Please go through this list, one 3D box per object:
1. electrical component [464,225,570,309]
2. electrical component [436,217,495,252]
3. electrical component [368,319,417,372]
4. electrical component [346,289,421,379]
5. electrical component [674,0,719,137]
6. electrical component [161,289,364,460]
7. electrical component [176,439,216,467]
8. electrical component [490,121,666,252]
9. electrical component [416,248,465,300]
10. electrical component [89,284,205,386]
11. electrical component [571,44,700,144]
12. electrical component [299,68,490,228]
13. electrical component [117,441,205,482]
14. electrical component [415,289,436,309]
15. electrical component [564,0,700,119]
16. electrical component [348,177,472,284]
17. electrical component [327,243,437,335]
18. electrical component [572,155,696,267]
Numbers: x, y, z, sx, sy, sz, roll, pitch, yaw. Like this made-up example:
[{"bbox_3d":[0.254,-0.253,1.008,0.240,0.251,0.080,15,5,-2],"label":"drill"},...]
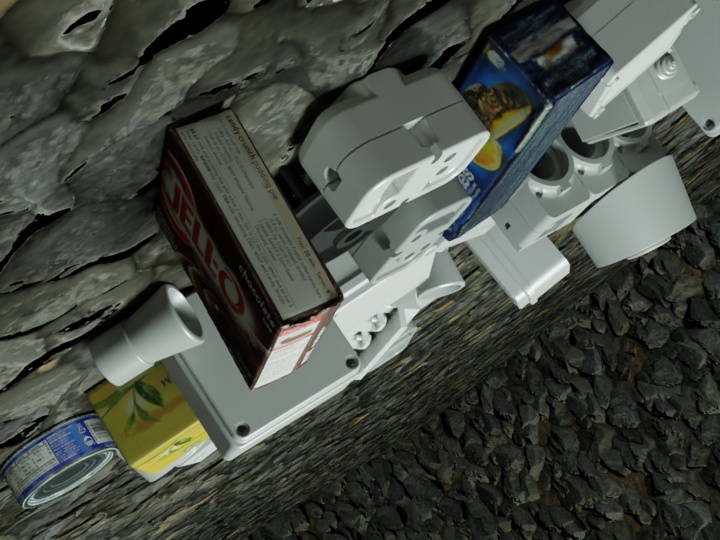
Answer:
[{"bbox_3d":[0.135,-0.025,0.986,0.057,0.113,0.078,-39,168,4],"label":"electrical component"},{"bbox_3d":[0.071,-0.041,0.906,0.076,0.047,0.083,-44,165,35],"label":"electrical component"},{"bbox_3d":[0.016,0.060,1.116,0.054,0.059,0.095,-32,168,-16],"label":"electrical component"},{"bbox_3d":[0.000,0.040,0.968,0.063,0.078,0.121,2,153,-20],"label":"electrical component"},{"bbox_3d":[0.273,-0.175,0.797,0.056,0.108,0.108,-26,165,-48],"label":"electrical component"},{"bbox_3d":[-0.073,0.056,0.741,0.109,0.108,0.056,-30,169,-25],"label":"electrical component"},{"bbox_3d":[-0.140,0.138,1.009,0.089,0.050,0.056,-38,168,9],"label":"electrical component"},{"bbox_3d":[0.165,-0.091,0.867,0.150,0.089,0.061,-27,166,-33],"label":"electrical component"},{"bbox_3d":[0.063,-0.011,0.955,0.044,0.065,0.044,-15,167,-4],"label":"electrical component"},{"bbox_3d":[-0.137,0.044,0.680,0.065,0.044,0.044,-32,168,6],"label":"electrical component"},{"bbox_3d":[0.192,-0.135,0.781,0.061,0.061,0.096,-32,-173,-19],"label":"electrical component"},{"bbox_3d":[0.017,-0.073,0.605,0.095,0.059,0.053,-28,166,-33],"label":"electrical component"},{"bbox_3d":[-0.165,0.132,0.921,0.099,0.064,0.099,-41,-173,6],"label":"electrical component"},{"bbox_3d":[0.049,0.007,1.024,0.080,0.051,0.080,-34,168,-8],"label":"electrical component"},{"bbox_3d":[0.171,-0.159,0.707,0.096,0.061,0.061,-41,169,-13],"label":"electrical component"},{"bbox_3d":[0.025,-0.042,0.747,0.054,0.059,0.095,-26,165,-37],"label":"electrical component"},{"bbox_3d":[0.000,0.000,0.846,0.109,0.056,0.108,-34,168,-8],"label":"electrical component"},{"bbox_3d":[0.225,-0.046,0.888,0.099,0.064,0.099,-28,180,0],"label":"electrical component"}]
